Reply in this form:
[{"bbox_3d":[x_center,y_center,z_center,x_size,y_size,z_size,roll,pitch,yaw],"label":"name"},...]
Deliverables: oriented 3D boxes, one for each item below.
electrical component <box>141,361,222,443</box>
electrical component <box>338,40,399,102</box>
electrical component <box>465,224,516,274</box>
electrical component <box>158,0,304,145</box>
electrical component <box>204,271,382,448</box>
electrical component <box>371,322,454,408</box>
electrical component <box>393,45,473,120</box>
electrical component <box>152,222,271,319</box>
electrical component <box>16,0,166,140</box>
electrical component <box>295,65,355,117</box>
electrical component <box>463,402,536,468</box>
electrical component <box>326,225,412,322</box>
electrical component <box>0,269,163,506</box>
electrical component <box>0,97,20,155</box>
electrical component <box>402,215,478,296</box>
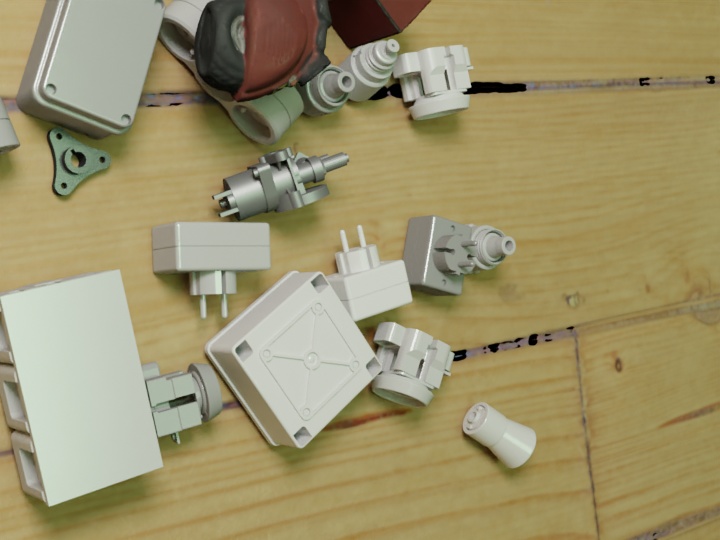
[{"bbox_3d":[-0.141,0.100,0.843,0.055,0.048,0.066,-13,95,-26],"label":"electrical component"},{"bbox_3d":[0.010,-0.178,0.940,0.040,0.078,0.040,10,68,-27],"label":"electrical component"},{"bbox_3d":[0.120,-0.021,1.014,0.048,0.062,0.048,2,87,-35],"label":"electrical component"},{"bbox_3d":[-0.095,-0.177,0.880,0.138,0.052,0.073,48,63,-23],"label":"electrical component"},{"bbox_3d":[-0.054,0.073,0.896,0.109,0.056,0.108,-42,111,-28],"label":"electrical component"},{"bbox_3d":[0.043,0.088,0.962,0.078,0.058,0.057,29,70,-30],"label":"electrical component"},{"bbox_3d":[0.069,-0.171,0.989,0.078,0.058,0.057,-13,93,-34],"label":"electrical component"},{"bbox_3d":[-0.118,0.001,0.860,0.083,0.047,0.075,-1,88,-35],"label":"electrical component"},{"bbox_3d":[-0.200,-0.162,0.805,0.078,0.057,0.113,20,77,-32],"label":"electrical component"},{"bbox_3d":[-0.028,-0.155,0.918,0.043,0.062,0.043,2,87,-34],"label":"electrical component"},{"bbox_3d":[0.131,0.155,1.029,0.065,0.044,0.044,36,69,-23],"label":"electrical component"},{"bbox_3d":[0.000,0.000,0.941,0.066,0.047,0.076,-17,98,-34],"label":"electrical component"},{"bbox_3d":[-0.211,0.082,0.785,0.089,0.062,0.150,-15,97,-34],"label":"electrical component"},{"bbox_3d":[-0.273,-0.102,0.755,0.055,0.055,0.047,-21,96,-33],"label":"electrical component"},{"bbox_3d":[0.080,-0.013,0.978,0.047,0.077,0.065,16,79,-33],"label":"electrical component"}]
